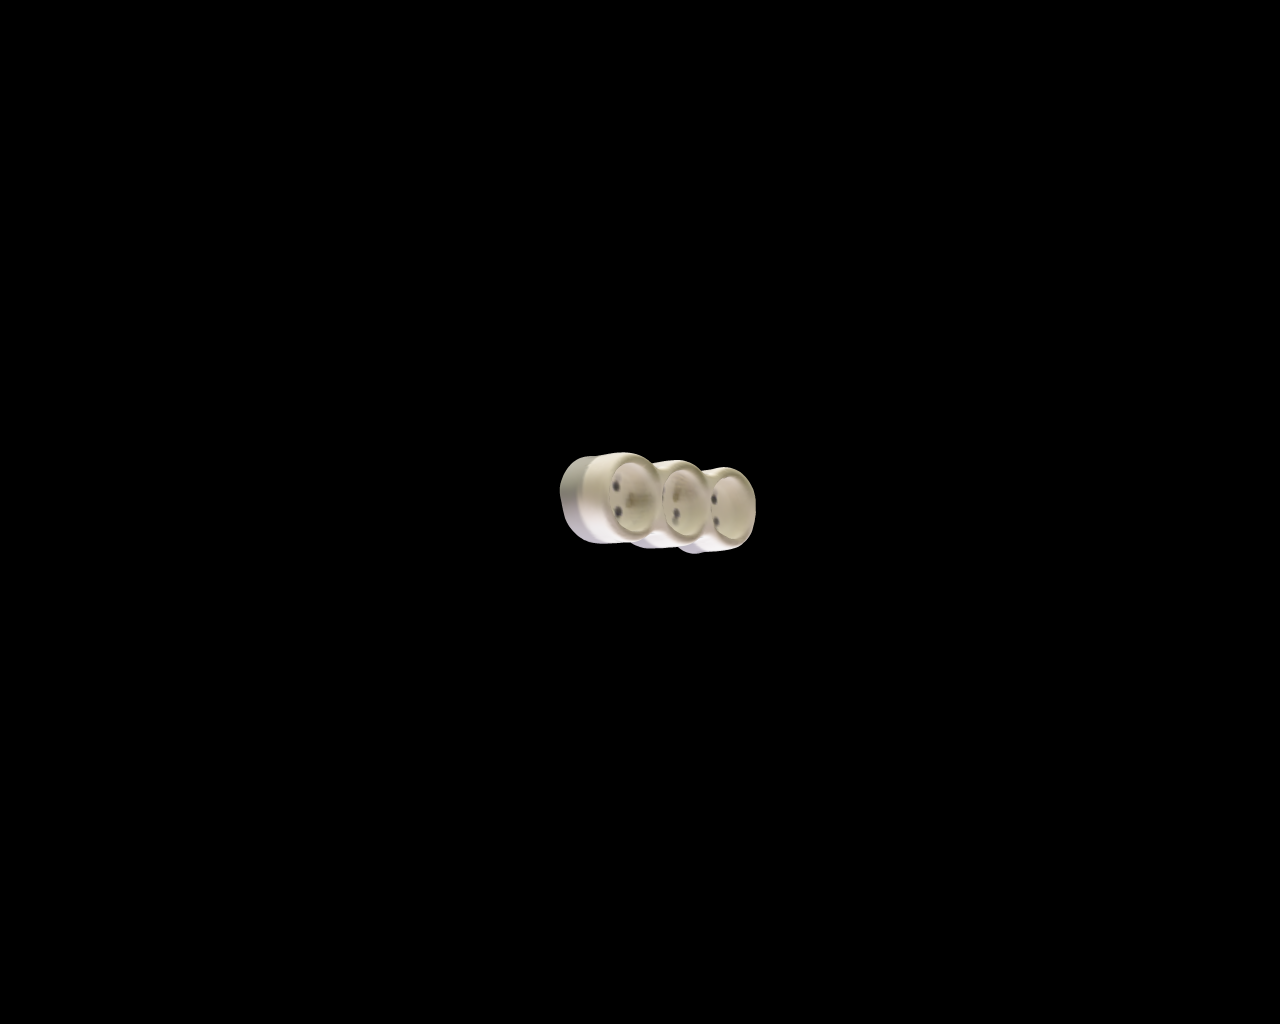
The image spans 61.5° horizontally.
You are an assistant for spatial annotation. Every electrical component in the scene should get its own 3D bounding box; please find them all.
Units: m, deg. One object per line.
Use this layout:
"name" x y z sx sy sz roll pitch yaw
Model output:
"electrical component" 0.001 -0.003 0.650 0.073 0.052 0.138 -6 -9 43
